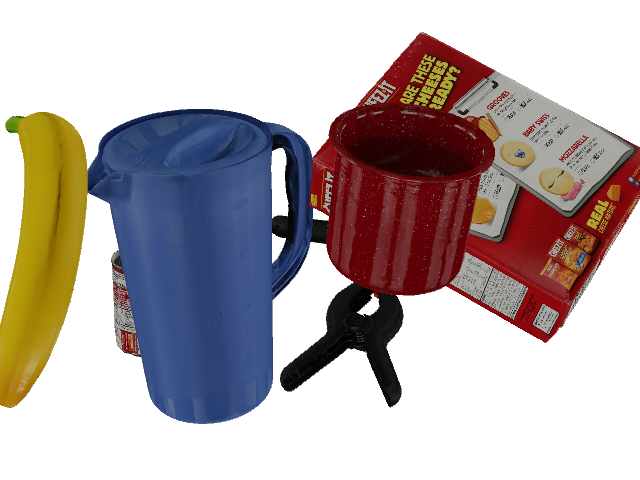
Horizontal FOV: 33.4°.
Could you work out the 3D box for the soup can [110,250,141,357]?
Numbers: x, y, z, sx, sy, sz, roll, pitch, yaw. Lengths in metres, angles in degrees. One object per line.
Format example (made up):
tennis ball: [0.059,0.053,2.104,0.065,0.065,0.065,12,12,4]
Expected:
soup can: [-0.185,0.064,1.128,0.068,0.102,0.068,1,23,-1]

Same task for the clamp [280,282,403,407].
clamp: [0.046,0.099,1.073,0.120,0.039,0.171,17,50,19]

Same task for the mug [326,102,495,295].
mug: [0.054,-0.027,0.621,0.093,0.081,0.117,24,37,25]

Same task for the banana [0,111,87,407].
banana: [-0.163,-0.003,0.627,0.037,0.198,0.070,15,-34,-31]

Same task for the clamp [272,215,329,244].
clamp: [0.054,-0.005,1.257,0.210,0.036,0.164,32,39,23]

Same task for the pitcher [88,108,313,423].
pitcher: [-0.089,0.021,0.870,0.149,0.243,0.145,4,29,13]

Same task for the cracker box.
cracker box: [0.123,-0.044,0.814,0.214,0.164,0.072,30,-31,15]
